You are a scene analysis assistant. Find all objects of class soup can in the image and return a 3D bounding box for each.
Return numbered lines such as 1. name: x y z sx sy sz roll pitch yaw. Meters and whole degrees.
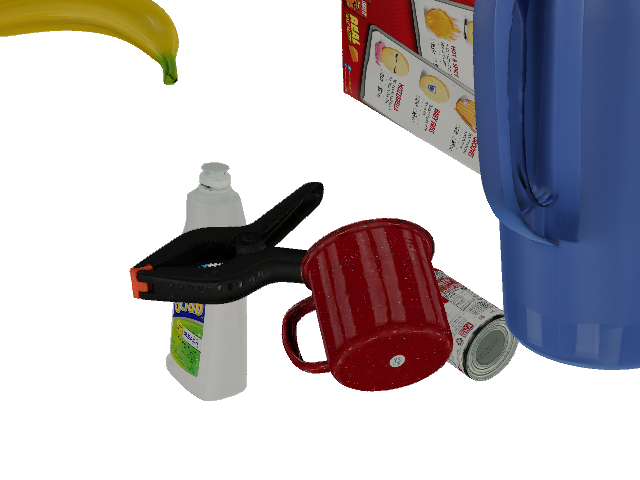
1. soup can: 0.124 0.076 0.984 0.068 0.068 0.102 0 24 -39

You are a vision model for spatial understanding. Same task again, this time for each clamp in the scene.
1. clamp: -0.059 0.007 0.908 0.209 0.036 0.165 -10 32 -13

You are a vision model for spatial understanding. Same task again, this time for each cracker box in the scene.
1. cracker box: 0.115 -0.129 0.755 0.214 0.072 0.164 33 -27 23

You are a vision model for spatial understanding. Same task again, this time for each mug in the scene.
1. mug: 0.028 0.050 0.700 0.117 0.081 0.093 -22 -36 13

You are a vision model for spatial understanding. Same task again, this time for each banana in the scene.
1. banana: -0.189 -0.175 0.846 0.198 0.069 0.037 15 -38 18

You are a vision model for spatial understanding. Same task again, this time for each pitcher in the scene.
1. pitcher: 0.145 -0.056 0.557 0.149 0.243 0.145 -3 23 0

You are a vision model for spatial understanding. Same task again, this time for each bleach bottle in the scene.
1. bleach bottle: -0.117 0.038 1.120 0.067 0.251 0.103 -12 29 -32
